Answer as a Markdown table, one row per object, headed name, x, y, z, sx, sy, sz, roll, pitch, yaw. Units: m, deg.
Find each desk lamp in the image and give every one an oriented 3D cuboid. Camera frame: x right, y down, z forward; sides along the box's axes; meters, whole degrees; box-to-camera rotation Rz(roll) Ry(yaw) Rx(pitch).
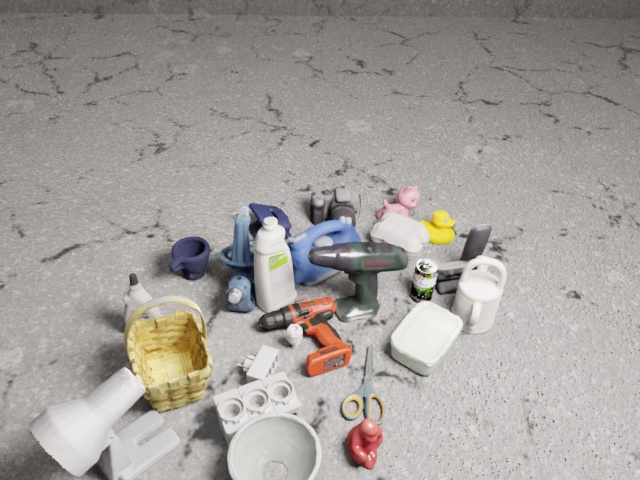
| name | x | y | z | sx | sy | sz | roll | pitch | yaw |
| --- | --- | --- | --- | --- | --- | --- | --- | --- | --- |
| desk lamp | -0.367 | 0.328 | 0.992 | 0.117 | 0.214 | 0.204 | 34 | 50 | 32 |

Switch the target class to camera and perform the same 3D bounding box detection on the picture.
| name | x | y | z | sx | sy | sz | roll | pitch | yaw |
| --- | --- | --- | --- | --- | --- | --- | --- | --- | --- |
| camera | 0.045 | -0.080 | 1.575 | 0.143 | 0.101 | 0.136 | 0 | 41 | -3 |

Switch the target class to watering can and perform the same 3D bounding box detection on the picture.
| name | x | y | z | sx | sy | sz | roll | pitch | yaw |
| --- | --- | --- | --- | --- | --- | --- | --- | --- | --- |
| watering can | 0.360 | 0.108 | 1.299 | 0.101 | 0.194 | 0.172 | -2 | 41 | -5 |

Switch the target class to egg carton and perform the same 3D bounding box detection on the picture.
| name | x | y | z | sx | sy | sz | roll | pitch | yaw |
| --- | --- | --- | --- | --- | --- | --- | --- | --- | --- |
| egg carton | 0.214 | -0.014 | 1.530 | 0.150 | 0.069 | 0.107 | 23 | 45 | 23 |

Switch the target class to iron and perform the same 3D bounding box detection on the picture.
| name | x | y | z | sx | sy | sz | roll | pitch | yaw |
| --- | --- | --- | --- | --- | --- | --- | --- | --- | --- |
| iron | 0.013 | 0.005 | 1.443 | 0.259 | 0.141 | 0.118 | -27 | 49 | -30 |

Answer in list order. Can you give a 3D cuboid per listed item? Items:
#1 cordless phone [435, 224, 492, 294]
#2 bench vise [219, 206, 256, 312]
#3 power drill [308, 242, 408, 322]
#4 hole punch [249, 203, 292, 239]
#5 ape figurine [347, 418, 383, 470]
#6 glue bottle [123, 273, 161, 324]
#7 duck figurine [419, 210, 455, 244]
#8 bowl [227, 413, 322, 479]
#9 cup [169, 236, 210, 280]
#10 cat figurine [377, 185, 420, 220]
| name | x | y | z | sx | sy | sz | roll | pitch | yaw |
| --- | --- | --- | --- | --- | --- | --- | --- | --- | --- |
| cordless phone | 0.339 | 0.034 | 1.391 | 0.148 | 0.185 | 0.094 | -10 | 42 | -14 |
| bench vise | -0.169 | 0.046 | 1.326 | 0.121 | 0.220 | 0.207 | -7 | 41 | -11 |
| power drill | 0.083 | 0.088 | 1.298 | 0.230 | 0.208 | 0.075 | -9 | 42 | -13 |
| hole punch | -0.134 | -0.055 | 1.545 | 0.101 | 0.091 | 0.108 | -18 | 45 | -22 |
| ape figurine | 0.087 | 0.367 | 1.062 | 0.078 | 0.092 | 0.076 | -24 | 47 | -27 |
| glue bottle | -0.394 | 0.136 | 1.245 | 0.078 | 0.173 | 0.037 | -8 | 41 | -11 |
| duck figurine | 0.318 | -0.043 | 1.557 | 0.104 | 0.086 | 0.077 | 13 | 42 | 13 |
| bowl | -0.081 | 0.400 | 1.028 | 0.167 | 0.075 | 0.167 | 1 | 41 | -1 |
| cup | -0.319 | 0.060 | 1.398 | 0.091 | 0.095 | 0.118 | 22 | 44 | 22 |
| cat figurine | 0.226 | -0.105 | 1.600 | 0.128 | 0.118 | 0.067 | -15 | 43 | -19 |
